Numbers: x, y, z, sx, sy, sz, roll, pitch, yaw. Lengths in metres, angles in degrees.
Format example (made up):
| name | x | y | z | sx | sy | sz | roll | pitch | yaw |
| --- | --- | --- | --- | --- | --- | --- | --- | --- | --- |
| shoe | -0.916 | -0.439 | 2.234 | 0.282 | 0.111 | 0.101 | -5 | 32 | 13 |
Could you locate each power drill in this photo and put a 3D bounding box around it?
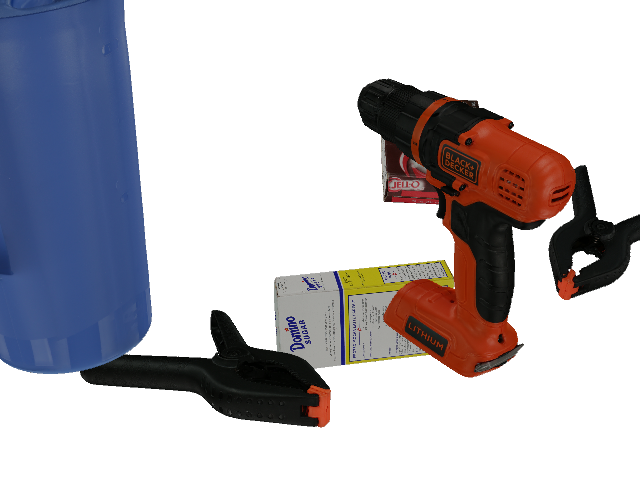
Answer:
| name | x | y | z | sx | sy | sz | roll | pitch | yaw |
| --- | --- | --- | --- | --- | --- | --- | --- | --- | --- |
| power drill | 0.089 | -0.010 | 0.766 | 0.057 | 0.188 | 0.185 | -22 | 39 | -33 |

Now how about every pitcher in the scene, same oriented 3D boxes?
| name | x | y | z | sx | sy | sz | roll | pitch | yaw |
| --- | --- | --- | --- | --- | --- | --- | --- | --- | --- |
| pitcher | -0.180 | -0.038 | 0.659 | 0.149 | 0.243 | 0.145 | -10 | 26 | -12 |

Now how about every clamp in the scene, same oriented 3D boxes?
| name | x | y | z | sx | sy | sz | roll | pitch | yaw |
| --- | --- | --- | --- | --- | --- | --- | --- | --- | --- |
| clamp | -0.071 | 0.106 | 0.889 | 0.210 | 0.036 | 0.164 | 12 | 20 | 31 |
| clamp | 0.277 | -0.011 | 1.087 | 0.120 | 0.039 | 0.171 | 29 | 53 | 32 |

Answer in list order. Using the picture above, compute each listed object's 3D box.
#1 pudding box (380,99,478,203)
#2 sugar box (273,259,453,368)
| name | x | y | z | sx | sy | sz | roll | pitch | yaw |
| --- | --- | --- | --- | --- | --- | --- | --- | --- | --- |
| pudding box | 0.099 | -0.081 | 0.954 | 0.090 | 0.039 | 0.113 | 3 | 43 | -3 |
| sugar box | 0.043 | 0.075 | 1.069 | 0.176 | 0.093 | 0.048 | -4 | 28 | -5 |
